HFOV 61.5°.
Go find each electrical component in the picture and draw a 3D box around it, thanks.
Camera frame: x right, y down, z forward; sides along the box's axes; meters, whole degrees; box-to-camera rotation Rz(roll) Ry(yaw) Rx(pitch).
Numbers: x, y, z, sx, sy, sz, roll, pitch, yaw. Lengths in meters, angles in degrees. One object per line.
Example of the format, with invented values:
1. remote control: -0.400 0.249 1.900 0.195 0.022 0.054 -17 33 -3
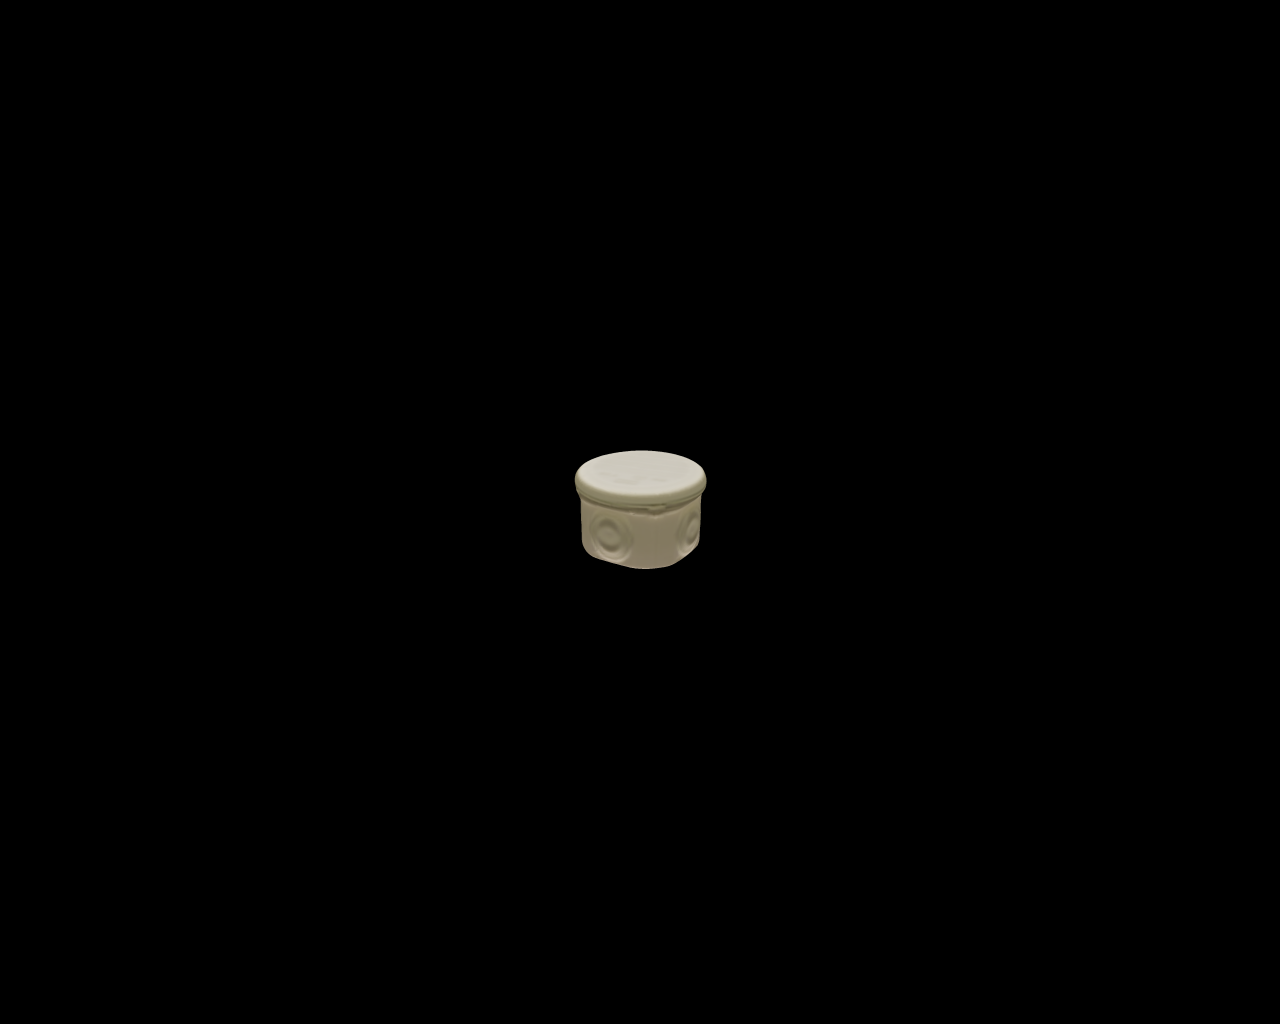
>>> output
1. electrical component: 0.001 -0.003 0.650 0.080 0.050 0.080 0 22 0
